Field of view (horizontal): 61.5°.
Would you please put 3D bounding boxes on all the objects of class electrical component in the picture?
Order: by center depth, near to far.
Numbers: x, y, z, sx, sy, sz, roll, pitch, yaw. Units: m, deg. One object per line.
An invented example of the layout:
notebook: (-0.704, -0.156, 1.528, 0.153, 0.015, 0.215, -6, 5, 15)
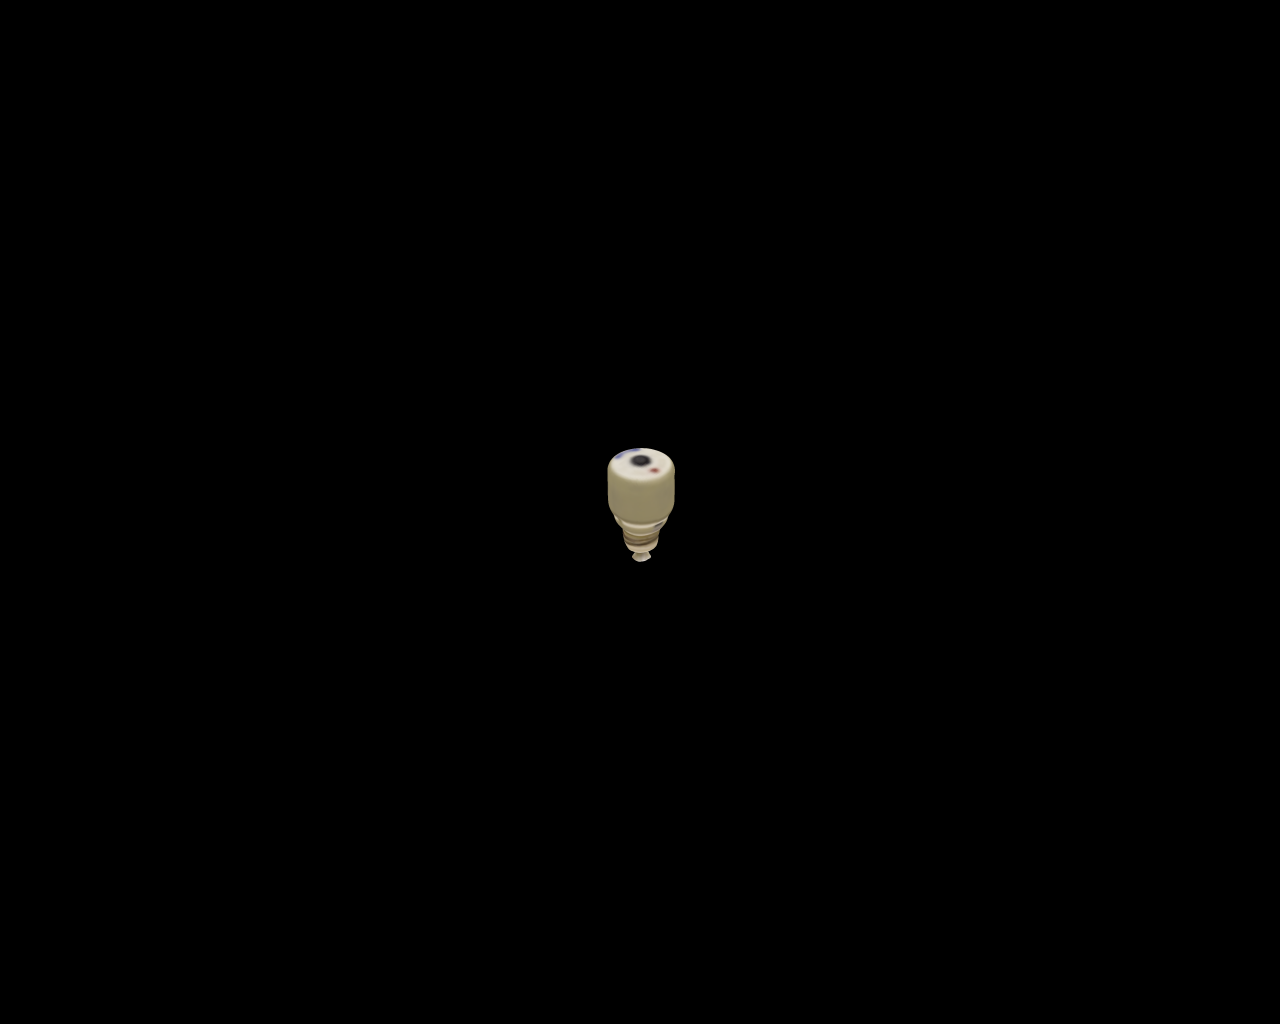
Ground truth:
electrical component: (0.001, -0.003, 0.650, 0.040, 0.078, 0.040, 0, 36, 0)
